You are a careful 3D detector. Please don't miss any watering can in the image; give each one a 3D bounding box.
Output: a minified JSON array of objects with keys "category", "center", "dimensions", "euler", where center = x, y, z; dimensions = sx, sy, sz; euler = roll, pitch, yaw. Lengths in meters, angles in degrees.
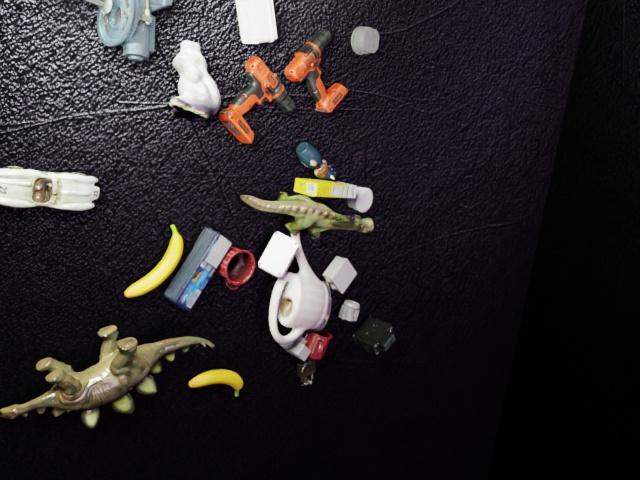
[{"category":"watering can","center":[-0.051,0.142,1.545],"dimensions":[0.222,0.104,0.350],"euler":[21,78,-48]}]

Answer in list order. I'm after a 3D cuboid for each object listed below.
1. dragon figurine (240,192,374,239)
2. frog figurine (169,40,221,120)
[{"category":"dragon figurine","center":[0.004,-0.071,1.408],"dimensions":[0.409,0.242,0.123],"euler":[10,83,-50]},{"category":"frog figurine","center":[-0.271,-0.353,1.143],"dimensions":[0.136,0.123,0.160],"euler":[50,53,-79]}]
